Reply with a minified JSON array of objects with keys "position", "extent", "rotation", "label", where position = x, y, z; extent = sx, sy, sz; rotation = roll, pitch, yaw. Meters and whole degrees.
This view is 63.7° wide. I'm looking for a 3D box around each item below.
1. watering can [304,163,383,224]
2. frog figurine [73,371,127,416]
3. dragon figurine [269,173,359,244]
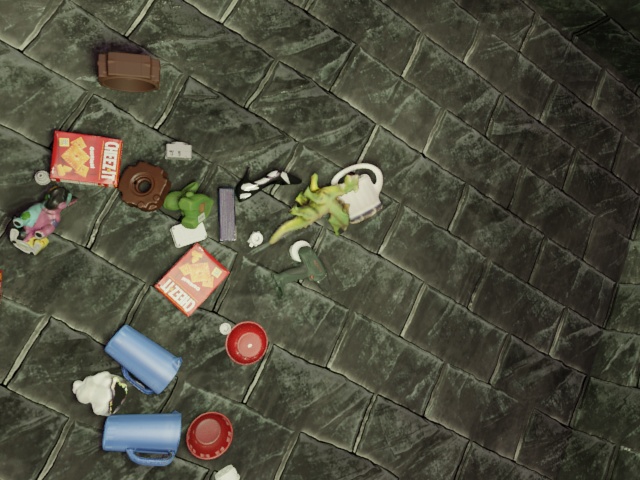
[{"position":[0.109,-0.165,2.073],"extent":[0.348,0.223,0.104],"rotation":[-28,7,-6],"label":"watering can"},{"position":[-0.730,0.508,1.704],"extent":[0.159,0.137,0.123],"rotation":[-2,3,15],"label":"frog figurine"},{"position":[0.006,-0.100,1.988],"extent":[0.241,0.407,0.124],"rotation":[32,11,-13],"label":"dragon figurine"}]
